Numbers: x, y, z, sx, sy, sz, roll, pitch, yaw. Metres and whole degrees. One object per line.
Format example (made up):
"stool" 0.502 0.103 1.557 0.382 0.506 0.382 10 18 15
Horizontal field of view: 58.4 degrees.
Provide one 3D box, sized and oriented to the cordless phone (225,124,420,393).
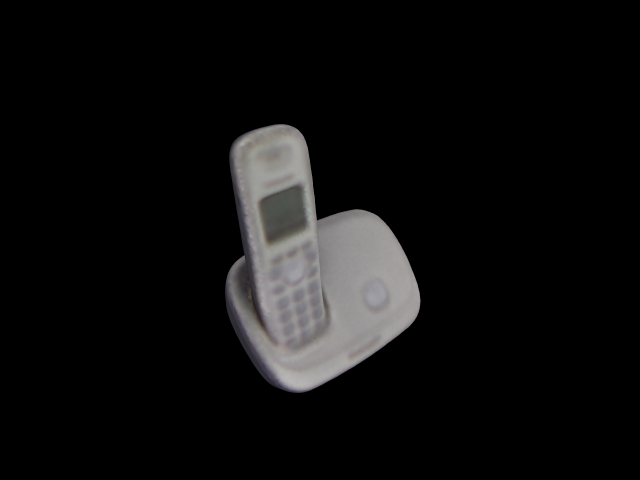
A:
"cordless phone" 0.004 0.001 0.400 0.148 0.185 0.093 -27 43 -33
